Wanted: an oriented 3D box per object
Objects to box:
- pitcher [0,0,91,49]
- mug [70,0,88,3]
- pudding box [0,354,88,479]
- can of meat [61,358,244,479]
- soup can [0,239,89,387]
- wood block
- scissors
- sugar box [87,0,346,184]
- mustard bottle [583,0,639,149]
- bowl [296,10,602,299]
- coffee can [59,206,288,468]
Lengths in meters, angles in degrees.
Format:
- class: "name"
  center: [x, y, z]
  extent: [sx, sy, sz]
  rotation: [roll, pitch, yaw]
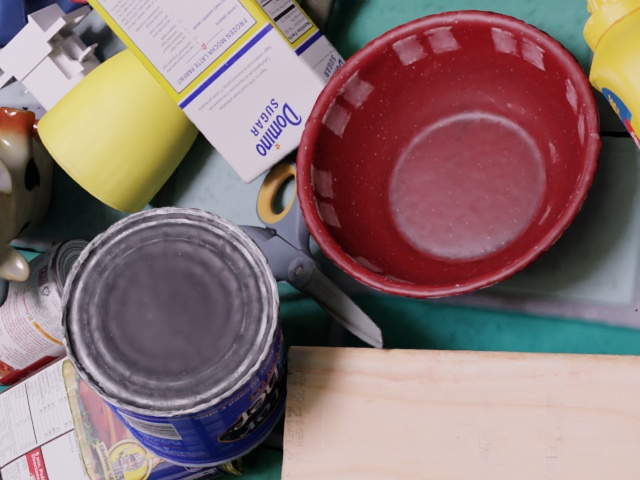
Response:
- class: "pitcher"
  center: [-0.268, -0.261, 0.803]
  extent: [0.149, 0.145, 0.243]
  rotation: [-21, 62, -8]
- class: "mug"
  center: [-0.113, -0.189, 0.711]
  extent: [0.117, 0.081, 0.093]
  rotation: [17, 92, 34]
- class: "pudding box"
  center: [-0.170, 0.130, 0.722]
  extent: [0.114, 0.039, 0.090]
  rotation: [-28, 68, 25]
- class: "can of meat"
  center: [-0.102, 0.106, 0.650]
  extent: [0.084, 0.057, 0.102]
  rotation: [-19, 70, 1]
- class: "soup can"
  center: [-0.190, 0.050, 0.730]
  extent: [0.102, 0.068, 0.068]
  rotation: [-29, 67, 26]
- class: "wood block"
  center: [0.091, 0.099, 0.523]
  extent: [0.206, 0.090, 0.090]
  rotation: [-2, 82, 33]
- class: "scissors"
  center: [-0.004, 0.001, 0.602]
  extent: [0.202, 0.016, 0.096]
  rotation: [9, 73, 58]
- class: "sugar box"
  center: [-0.064, -0.127, 0.630]
  extent: [0.094, 0.048, 0.176]
  rotation: [-33, 104, 39]
- class: "mustard bottle"
  center: [0.174, -0.048, 0.489]
  extent: [0.058, 0.096, 0.192]
  rotation: [-35, 65, 24]
- class: "bowl"
  center: [0.071, -0.039, 0.568]
  extent: [0.162, 0.055, 0.162]
  rotation: [-9, 67, 20]
- class: "coffee can"
  center: [-0.069, 0.056, 0.556]
  extent: [0.103, 0.140, 0.103]
  rotation: [0, 69, 1]
